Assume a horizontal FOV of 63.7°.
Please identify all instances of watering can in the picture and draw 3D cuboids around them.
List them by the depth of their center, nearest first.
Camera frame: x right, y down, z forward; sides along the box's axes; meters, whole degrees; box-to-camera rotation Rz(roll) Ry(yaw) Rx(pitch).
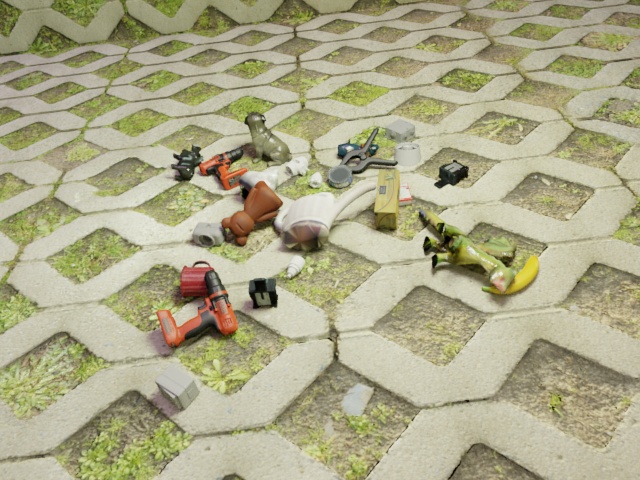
[{"bbox_3d":[0.005,-0.080,1.594,0.346,0.102,0.230,-14,36,20],"label":"watering can"}]

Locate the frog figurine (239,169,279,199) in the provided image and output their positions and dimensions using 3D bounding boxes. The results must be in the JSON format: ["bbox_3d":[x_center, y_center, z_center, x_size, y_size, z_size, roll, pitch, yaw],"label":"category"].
[{"bbox_3d":[-0.198,-0.205,1.783,0.138,0.120,0.162,11,53,49],"label":"frog figurine"}]

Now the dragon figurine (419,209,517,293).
[{"bbox_3d":[0.435,0.013,1.474,0.242,0.120,0.419,9,29,-7],"label":"dragon figurine"}]
